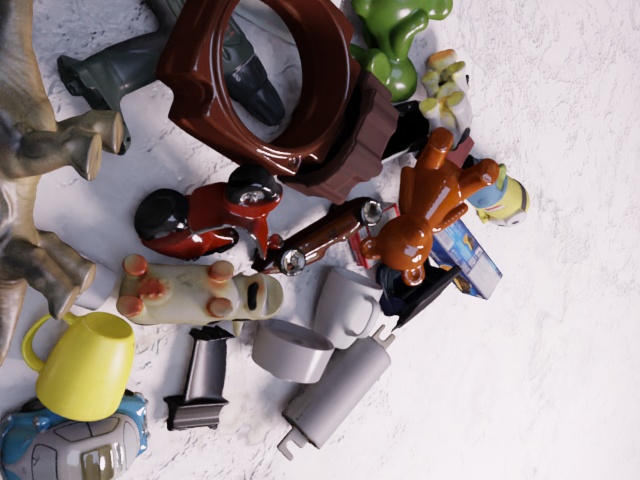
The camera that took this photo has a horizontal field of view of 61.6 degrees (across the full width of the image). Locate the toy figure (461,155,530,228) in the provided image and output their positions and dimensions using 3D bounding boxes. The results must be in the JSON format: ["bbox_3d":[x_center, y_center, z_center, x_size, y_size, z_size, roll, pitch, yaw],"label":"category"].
[{"bbox_3d":[0.299,-0.088,0.929,0.180,0.082,0.089,33,81,-31],"label":"toy figure"}]

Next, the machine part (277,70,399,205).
[{"bbox_3d":[0.019,-0.131,0.681,0.056,0.180,0.179,28,82,-37],"label":"machine part"}]

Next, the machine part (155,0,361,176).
[{"bbox_3d":[-0.058,-0.186,0.589,0.201,0.087,0.201,30,77,-44],"label":"machine part"}]

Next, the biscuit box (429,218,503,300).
[{"bbox_3d":[0.230,0.020,0.910,0.202,0.063,0.059,45,74,-30],"label":"biscuit box"}]

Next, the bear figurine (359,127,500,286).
[{"bbox_3d":[0.151,-0.043,0.776,0.120,0.132,0.196,35,65,0],"label":"bear figurine"}]

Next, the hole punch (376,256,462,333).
[{"bbox_3d":[0.146,0.067,0.854,0.142,0.092,0.115,-37,159,-26],"label":"hole punch"}]

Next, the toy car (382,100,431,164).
[{"bbox_3d":[0.089,-0.149,0.793,0.202,0.056,0.073,-28,107,-29],"label":"toy car"}]

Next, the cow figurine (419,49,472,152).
[{"bbox_3d":[0.200,-0.217,0.822,0.098,0.068,0.167,56,35,-40],"label":"cow figurine"}]

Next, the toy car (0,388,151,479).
[{"bbox_3d":[-0.261,0.231,0.592,0.161,0.103,0.109,-4,101,-32],"label":"toy car"}]

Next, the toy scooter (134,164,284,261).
[{"bbox_3d":[-0.115,-0.015,0.635,0.135,0.184,0.075,53,25,-52],"label":"toy scooter"}]

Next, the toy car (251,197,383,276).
[{"bbox_3d":[-0.002,-0.002,0.734,0.202,0.089,0.053,-33,111,-27],"label":"toy car"}]

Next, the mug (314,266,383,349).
[{"bbox_3d":[0.042,0.106,0.777,0.080,0.110,0.107,15,103,-40],"label":"mug"}]

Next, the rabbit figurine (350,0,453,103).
[{"bbox_3d":[0.102,-0.268,0.747,0.159,0.121,0.170,-30,128,-34],"label":"rabbit figurine"}]

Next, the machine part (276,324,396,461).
[{"bbox_3d":[0.026,0.218,0.798,0.243,0.079,0.079,-44,119,-19],"label":"machine part"}]

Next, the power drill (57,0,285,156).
[{"bbox_3d":[-0.162,-0.182,0.604,0.207,0.086,0.231,-40,117,-18],"label":"power drill"}]

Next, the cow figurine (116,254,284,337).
[{"bbox_3d":[-0.138,0.070,0.645,0.195,0.127,0.085,3,74,-18],"label":"cow figurine"}]

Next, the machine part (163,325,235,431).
[{"bbox_3d":[-0.153,0.180,0.695,0.084,0.039,0.138,12,93,-29],"label":"machine part"}]

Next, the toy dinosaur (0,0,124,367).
[{"bbox_3d":[-0.288,-0.090,0.476,0.198,0.105,0.470,11,97,-11],"label":"toy dinosaur"}]
